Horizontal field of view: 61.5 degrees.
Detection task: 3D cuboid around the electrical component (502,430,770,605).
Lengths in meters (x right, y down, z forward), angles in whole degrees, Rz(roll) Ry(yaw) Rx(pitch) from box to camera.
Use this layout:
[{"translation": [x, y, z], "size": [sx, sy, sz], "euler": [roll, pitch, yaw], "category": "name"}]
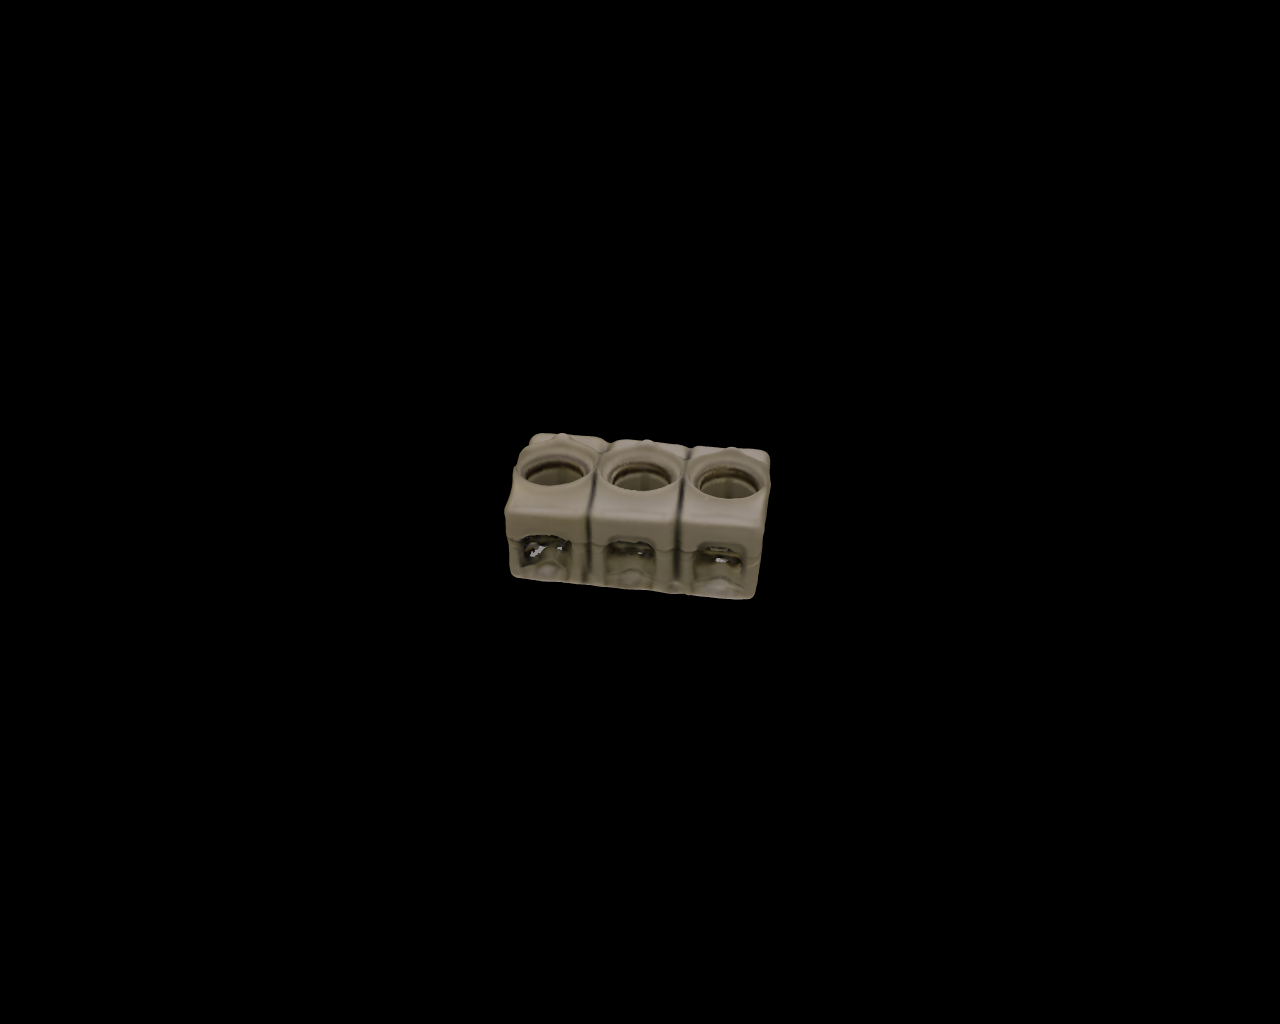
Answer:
[{"translation": [0.001, -0.003, 0.650], "size": [0.150, 0.061, 0.090], "euler": [5, 36, 7], "category": "electrical component"}]
